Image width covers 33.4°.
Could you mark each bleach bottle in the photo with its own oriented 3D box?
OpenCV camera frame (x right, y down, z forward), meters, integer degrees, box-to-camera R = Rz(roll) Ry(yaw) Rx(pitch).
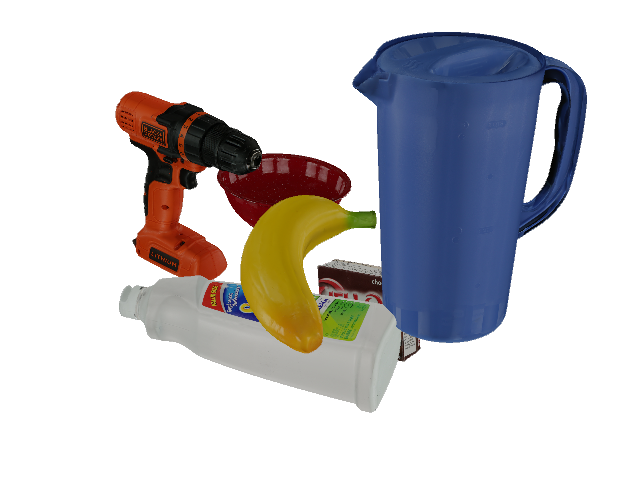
[{"bbox_3d":[-0.060,0.079,0.934,0.251,0.068,0.102,10,28,15],"label":"bleach bottle"}]

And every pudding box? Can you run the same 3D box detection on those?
[{"bbox_3d":[0.051,0.073,1.140,0.114,0.090,0.039,8,20,36],"label":"pudding box"}]

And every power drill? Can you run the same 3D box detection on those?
[{"bbox_3d":[-0.136,-0.051,1.118,0.185,0.188,0.057,25,36,32],"label":"power drill"}]

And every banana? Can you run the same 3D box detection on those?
[{"bbox_3d":[-0.014,0.009,0.651,0.070,0.037,0.197,3,24,12],"label":"banana"}]

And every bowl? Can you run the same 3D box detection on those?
[{"bbox_3d":[-0.046,-0.051,1.285,0.162,0.055,0.162,4,26,-2],"label":"bowl"}]

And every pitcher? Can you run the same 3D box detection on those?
[{"bbox_3d":[0.119,-0.043,0.881,0.149,0.243,0.144,18,33,31],"label":"pitcher"}]
